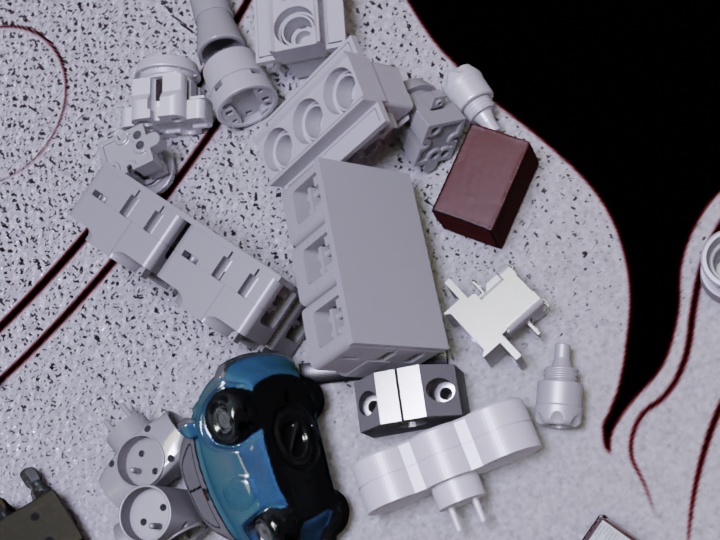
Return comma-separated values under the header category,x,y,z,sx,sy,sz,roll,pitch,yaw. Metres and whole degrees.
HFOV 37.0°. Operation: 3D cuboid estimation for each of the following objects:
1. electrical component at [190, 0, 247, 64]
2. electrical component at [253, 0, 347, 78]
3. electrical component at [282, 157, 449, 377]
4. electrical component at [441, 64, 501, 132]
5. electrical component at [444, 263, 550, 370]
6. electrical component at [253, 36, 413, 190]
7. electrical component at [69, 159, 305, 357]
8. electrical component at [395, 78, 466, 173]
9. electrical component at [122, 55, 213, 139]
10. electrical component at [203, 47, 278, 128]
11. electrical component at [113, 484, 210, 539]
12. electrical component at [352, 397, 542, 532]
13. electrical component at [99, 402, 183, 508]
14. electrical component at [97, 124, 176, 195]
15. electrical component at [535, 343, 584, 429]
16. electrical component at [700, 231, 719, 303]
category,x,y,z,sx,sy,sz,roll,pitch,yaw
electrical component,-0.128,-0.219,0.953,0.044,0.044,0.065,-21,66,10
electrical component,-0.049,-0.232,0.920,0.079,0.063,0.121,-8,73,14
electrical component,0.000,0.000,0.817,0.062,0.089,0.150,-37,56,46
electrical component,0.093,-0.134,0.866,0.035,0.035,0.061,-33,71,6
electrical component,0.105,0.033,0.814,0.064,0.042,0.081,-42,69,-1
electrical component,-0.020,-0.115,0.855,0.121,0.063,0.078,-38,64,39
electrical component,-0.132,-0.003,0.860,0.186,0.105,0.060,32,86,22
electrical component,0.050,-0.121,0.865,0.048,0.066,0.055,-16,56,-29
electrical component,-0.167,-0.151,0.937,0.078,0.058,0.057,-5,77,15
electrical component,-0.104,-0.158,0.921,0.055,0.055,0.047,-28,65,8
electrical component,-0.162,0.200,0.829,0.079,0.077,0.044,-37,69,5
electrical component,0.068,0.153,0.786,0.138,0.052,0.073,-24,70,9
electrical component,-0.178,0.142,0.867,0.077,0.044,0.079,-44,68,1
electrical component,-0.190,-0.092,0.928,0.066,0.055,0.048,-24,70,9
electrical component,0.147,0.085,0.791,0.035,0.035,0.061,2,74,17
electrical component,0.266,-0.001,0.767,0.045,0.055,0.045,-4,74,16
